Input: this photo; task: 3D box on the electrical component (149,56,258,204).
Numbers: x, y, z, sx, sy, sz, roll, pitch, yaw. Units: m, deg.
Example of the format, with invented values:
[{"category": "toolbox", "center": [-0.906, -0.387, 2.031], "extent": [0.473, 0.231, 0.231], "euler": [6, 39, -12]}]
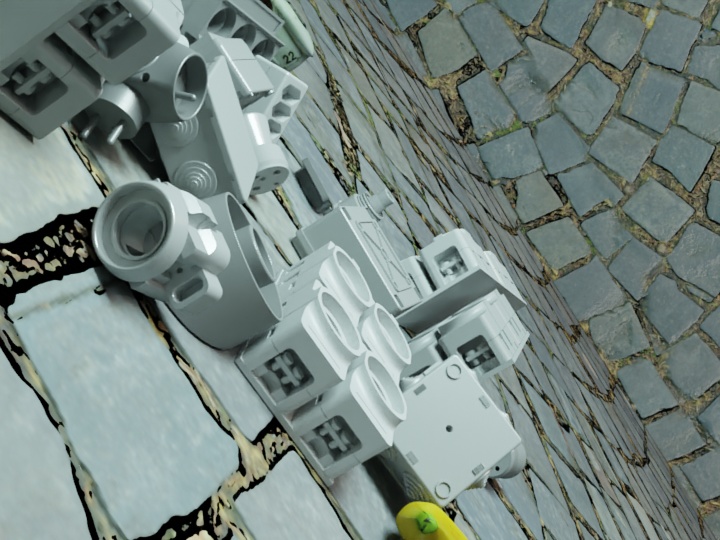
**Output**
[{"category": "electrical component", "center": [-0.111, -0.095, 0.759], "extent": [0.099, 0.048, 0.099], "euler": [-89, 164, -67]}]

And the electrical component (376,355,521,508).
[{"category": "electrical component", "center": [0.060, 0.123, 0.809], "extent": [0.099, 0.100, 0.048], "euler": [53, -21, 6]}]

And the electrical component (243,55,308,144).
[{"category": "electrical component", "center": [-0.100, -0.160, 0.971], "extent": [0.077, 0.065, 0.047], "euler": [32, 5, 20]}]

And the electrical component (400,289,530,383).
[{"category": "electrical component", "center": [0.098, 0.076, 1.052], "extent": [0.060, 0.105, 0.186], "euler": [59, 13, 3]}]

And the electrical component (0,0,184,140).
[{"category": "electrical component", "center": [-0.172, -0.173, 0.639], "extent": [0.060, 0.105, 0.186], "euler": [44, 19, -45]}]

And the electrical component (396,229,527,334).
[{"category": "electrical component", "center": [0.101, 0.022, 1.182], "extent": [0.060, 0.105, 0.186], "euler": [64, 14, 23]}]

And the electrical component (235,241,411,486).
[{"category": "electrical component", "center": [-0.019, 0.057, 0.777], "extent": [0.105, 0.060, 0.186], "euler": [55, 14, -12]}]

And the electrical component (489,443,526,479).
[{"category": "electrical component", "center": [0.140, 0.187, 1.083], "extent": [0.045, 0.045, 0.055], "euler": [63, 15, 20]}]

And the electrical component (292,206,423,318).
[{"category": "electrical component", "center": [0.000, 0.000, 0.975], "extent": [0.108, 0.056, 0.109], "euler": [59, 13, 5]}]

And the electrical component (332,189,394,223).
[{"category": "electrical component", "center": [0.005, -0.061, 1.117], "extent": [0.048, 0.062, 0.048], "euler": [53, 14, -20]}]

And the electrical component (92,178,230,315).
[{"category": "electrical component", "center": [-0.114, -0.017, 0.608], "extent": [0.078, 0.058, 0.057], "euler": [63, 11, 22]}]

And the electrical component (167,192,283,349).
[{"category": "electrical component", "center": [-0.091, 0.000, 0.688], "extent": [0.099, 0.064, 0.099], "euler": [-23, 90, -87]}]

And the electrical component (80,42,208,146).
[{"category": "electrical component", "center": [-0.148, -0.110, 0.678], "extent": [0.044, 0.077, 0.079], "euler": [78, 32, -55]}]

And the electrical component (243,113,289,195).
[{"category": "electrical component", "center": [-0.088, -0.097, 0.900], "extent": [0.055, 0.045, 0.045], "euler": [64, 15, 21]}]

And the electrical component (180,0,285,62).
[{"category": "electrical component", "center": [-0.129, -0.227, 0.998], "extent": [0.063, 0.078, 0.121], "euler": [40, 7, 21]}]

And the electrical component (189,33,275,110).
[{"category": "electrical component", "center": [-0.118, -0.156, 0.890], "extent": [0.061, 0.062, 0.096], "euler": [57, 13, -5]}]
